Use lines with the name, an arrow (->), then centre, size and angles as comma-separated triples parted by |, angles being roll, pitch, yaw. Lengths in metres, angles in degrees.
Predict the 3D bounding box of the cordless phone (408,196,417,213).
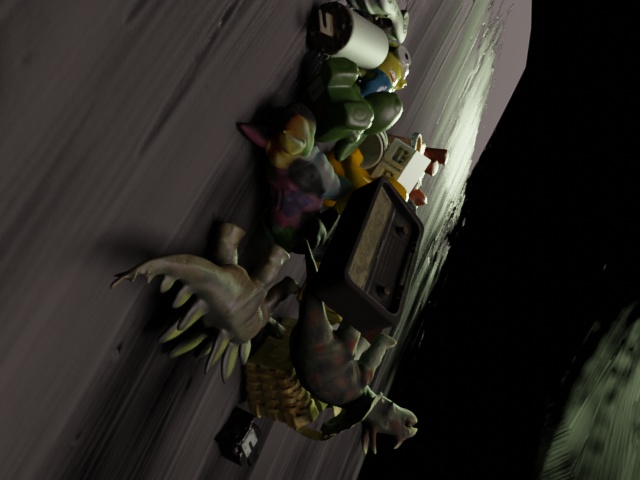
cordless phone -> 0.125, -0.060, 1.246 | 0.147, 0.184, 0.088 | -23, 95, -16

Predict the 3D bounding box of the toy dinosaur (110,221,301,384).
toy dinosaur -> -0.126, 0.084, 0.734 | 0.198, 0.105, 0.470 | -64, 158, -18

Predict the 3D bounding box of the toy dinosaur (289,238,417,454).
toy dinosaur -> 0.020, 0.195, 0.875 | 0.404, 0.131, 0.192 | 52, 53, -32

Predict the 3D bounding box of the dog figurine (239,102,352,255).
dog figurine -> -0.048, -0.091, 0.795 | 0.191, 0.109, 0.219 | -65, 153, -10

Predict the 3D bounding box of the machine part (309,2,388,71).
machine part -> 0.051, -0.327, 0.876 | 0.243, 0.079, 0.079 | -20, 125, -64

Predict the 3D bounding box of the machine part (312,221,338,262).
machine part -> -0.002, -0.003, 1.018 | 0.138, 0.084, 0.039 | 94, -8, -58

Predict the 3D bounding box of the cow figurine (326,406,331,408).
cow figurine -> 0.015, 0.335, 1.178 | 0.098, 0.168, 0.068 | -58, 136, -15

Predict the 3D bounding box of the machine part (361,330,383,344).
machine part -> 0.091, 0.205, 1.279 | 0.201, 0.087, 0.201 | -69, -178, -52

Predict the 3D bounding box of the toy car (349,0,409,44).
toy car -> 0.104, -0.405, 0.942 | 0.201, 0.074, 0.056 | 12, 95, -68

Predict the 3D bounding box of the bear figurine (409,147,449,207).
bear figurine -> 0.263, -0.148, 1.453 | 0.120, 0.132, 0.195 | -36, 133, -48

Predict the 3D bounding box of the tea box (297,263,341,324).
tea box -> 0.036, 0.079, 1.124 | 0.169, 0.098, 0.068 | -61, 155, -21

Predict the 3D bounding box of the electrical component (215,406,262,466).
electrical component -> -0.144, 0.370, 0.989 | 0.075, 0.048, 0.119 | -56, 154, -34

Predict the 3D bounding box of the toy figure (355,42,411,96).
toy figure -> 0.105, -0.305, 1.018 | 0.180, 0.089, 0.082 | -53, 166, -21

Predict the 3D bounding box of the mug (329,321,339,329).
mug -> 0.025, 0.151, 1.194 | 0.107, 0.081, 0.109 | 82, 22, -66

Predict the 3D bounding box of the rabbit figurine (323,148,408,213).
rabbit figurine -> 0.074, -0.100, 0.980 | 0.162, 0.173, 0.121 | -16, 126, -69

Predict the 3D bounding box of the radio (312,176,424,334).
radio -> 0.084, 0.023, 0.831 | 0.131, 0.073, 0.229 | 45, 46, -22

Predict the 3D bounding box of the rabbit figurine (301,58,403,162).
rabbit figurine -> 0.058, -0.197, 0.880 | 0.170, 0.121, 0.159 | -7, 154, -37
